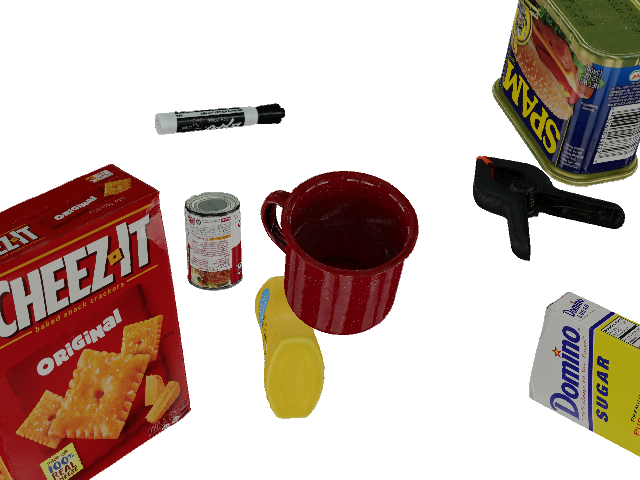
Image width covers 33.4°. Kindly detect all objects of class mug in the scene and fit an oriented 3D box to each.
[{"bbox_3d":[0.006,0.007,0.748,0.117,0.081,0.093,29,54,17],"label":"mug"}]

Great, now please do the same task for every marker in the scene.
[{"bbox_3d":[-0.089,-0.110,0.965,0.121,0.020,0.020,-8,3,-23],"label":"marker"}]

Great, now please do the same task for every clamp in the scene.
[{"bbox_3d":[0.215,-0.041,1.056,0.120,0.039,0.171,-8,34,-15],"label":"clamp"}]

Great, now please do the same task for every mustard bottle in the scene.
[{"bbox_3d":[-0.036,0.091,1.100,0.058,0.096,0.191,-2,27,-7],"label":"mustard bottle"}]

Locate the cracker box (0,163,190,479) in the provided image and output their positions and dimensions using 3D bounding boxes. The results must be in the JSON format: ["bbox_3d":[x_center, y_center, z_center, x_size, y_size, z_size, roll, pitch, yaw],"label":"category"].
[{"bbox_3d":[-0.185,0.075,0.789,0.072,0.214,0.163,26,42,38],"label":"cracker box"}]

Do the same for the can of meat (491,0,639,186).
[{"bbox_3d":[0.142,-0.095,0.589,0.057,0.084,0.102,-10,47,-15],"label":"can of meat"}]

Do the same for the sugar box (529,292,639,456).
[{"bbox_3d":[0.253,0.119,0.836,0.176,0.093,0.048,24,34,32],"label":"sugar box"}]

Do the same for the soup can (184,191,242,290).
[{"bbox_3d":[-0.130,0.000,1.295,0.068,0.102,0.068,0,26,0],"label":"soup can"}]
